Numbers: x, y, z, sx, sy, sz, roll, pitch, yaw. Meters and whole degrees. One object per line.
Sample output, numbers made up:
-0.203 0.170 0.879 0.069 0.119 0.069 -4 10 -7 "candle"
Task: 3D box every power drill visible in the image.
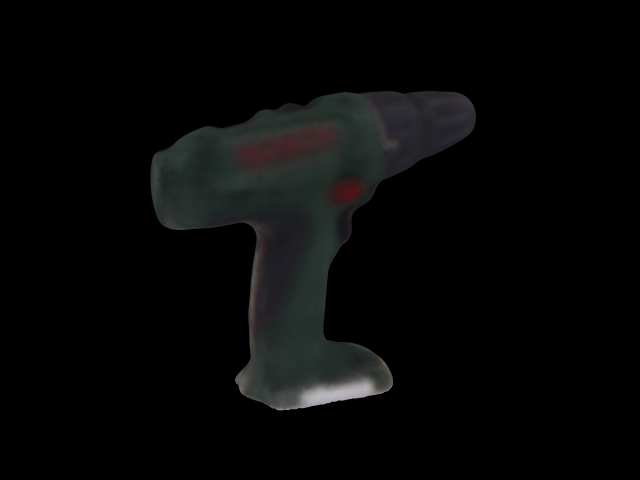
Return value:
0.004 0.001 0.400 0.230 0.208 0.075 -4 11 -20 "power drill"
